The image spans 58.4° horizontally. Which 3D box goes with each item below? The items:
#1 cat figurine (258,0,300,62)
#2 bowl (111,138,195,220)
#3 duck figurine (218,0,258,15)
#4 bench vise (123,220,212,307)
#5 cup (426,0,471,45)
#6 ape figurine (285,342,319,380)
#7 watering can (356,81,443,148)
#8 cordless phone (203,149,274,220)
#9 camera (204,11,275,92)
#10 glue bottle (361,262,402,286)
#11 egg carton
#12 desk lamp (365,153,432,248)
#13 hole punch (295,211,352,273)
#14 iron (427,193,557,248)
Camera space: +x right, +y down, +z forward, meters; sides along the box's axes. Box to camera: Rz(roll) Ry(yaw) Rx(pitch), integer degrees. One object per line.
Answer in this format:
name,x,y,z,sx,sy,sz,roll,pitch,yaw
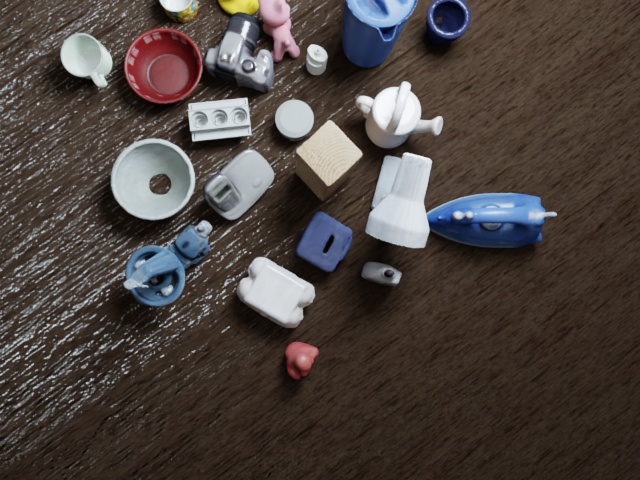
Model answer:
cat figurine,-0.087,-0.454,1.194,0.067,0.117,0.128,-19,87,-4
bowl,-0.336,-0.120,1.181,0.167,0.074,0.167,0,86,-3
duck figurine,-0.177,-0.526,1.210,0.104,0.086,0.077,39,85,0
bench vise,-0.304,0.037,1.100,0.121,0.219,0.207,26,85,-1
cup,0.270,-0.471,1.226,0.091,0.095,0.118,27,85,-1
ape figurine,-0.037,0.245,1.165,0.078,0.092,0.076,-31,88,-4
watering can,0.160,-0.256,1.156,0.173,0.194,0.101,-2,86,-3
cordless phone,-0.166,-0.119,1.135,0.094,0.185,0.147,41,85,1
camera,-0.157,-0.399,1.196,0.143,0.100,0.137,17,86,-2
glue bottle,0.129,0.068,1.144,0.078,0.173,0.037,17,86,-1
egg carton,-0.092,0.110,1.182,0.150,0.069,0.107,29,85,-1
desk lamp,0.161,-0.082,1.136,0.118,0.213,0.203,14,86,-2
hole punch,0.011,0.004,1.183,0.101,0.091,0.109,27,85,-1
iron,0.345,-0.045,1.179,0.258,0.141,0.119,-1,86,-3
